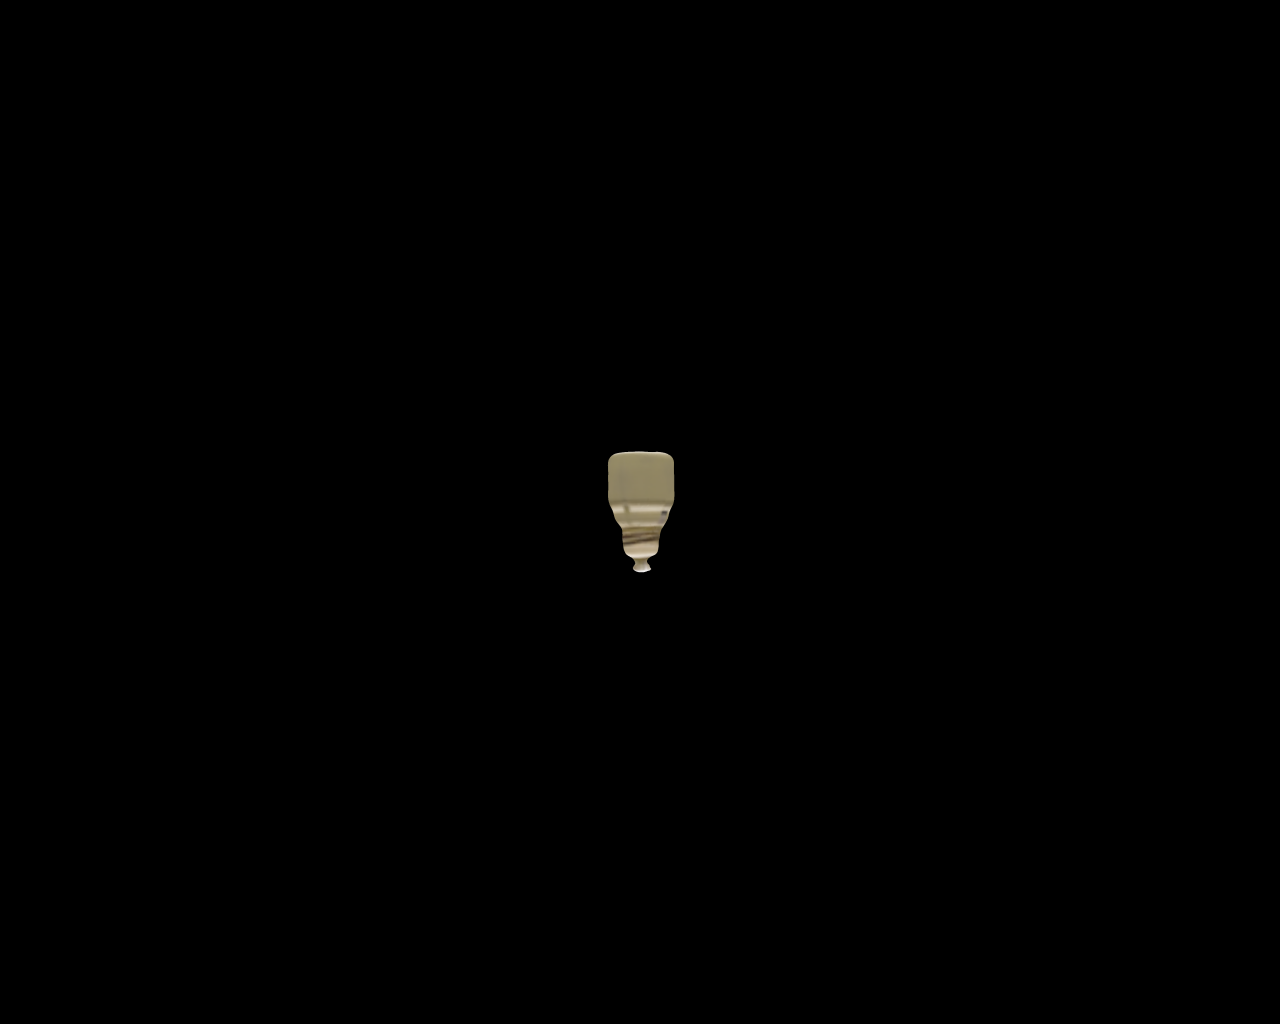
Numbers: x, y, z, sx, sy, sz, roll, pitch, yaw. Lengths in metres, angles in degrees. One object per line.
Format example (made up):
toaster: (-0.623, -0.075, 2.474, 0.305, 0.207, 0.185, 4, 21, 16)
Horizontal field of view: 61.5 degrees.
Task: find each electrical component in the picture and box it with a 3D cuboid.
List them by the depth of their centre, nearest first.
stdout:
electrical component: (0.001, -0.003, 0.650, 0.040, 0.078, 0.040, 0, -2, 0)
